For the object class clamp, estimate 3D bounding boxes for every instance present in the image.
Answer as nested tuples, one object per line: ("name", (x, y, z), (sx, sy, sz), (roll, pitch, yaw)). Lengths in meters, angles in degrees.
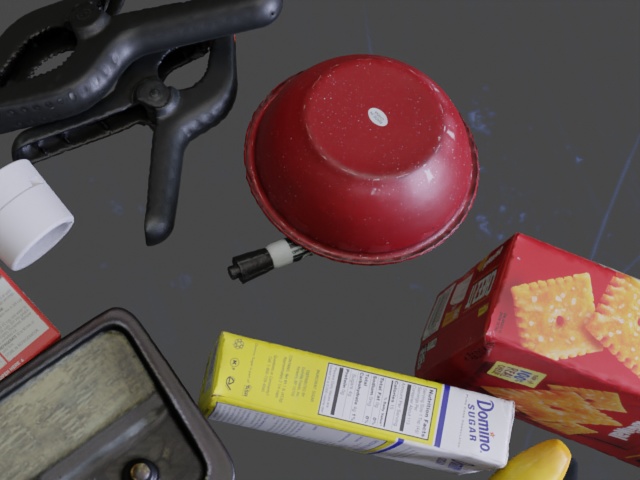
("clamp", (-0.148, -0.144, 0.702), (0.210, 0.036, 0.165), (-33, 53, -7))
("clamp", (-0.118, -0.087, 0.704), (0.120, 0.039, 0.171), (25, 64, 3))

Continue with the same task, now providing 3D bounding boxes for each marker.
("marker", (-0.005, 0.001, 0.708), (0.121, 0.020, 0.020), (-22, 78, -16))

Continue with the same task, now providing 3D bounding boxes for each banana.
("banana", (0.094, 0.207, 0.615), (0.070, 0.037, 0.198), (9, 82, 26))

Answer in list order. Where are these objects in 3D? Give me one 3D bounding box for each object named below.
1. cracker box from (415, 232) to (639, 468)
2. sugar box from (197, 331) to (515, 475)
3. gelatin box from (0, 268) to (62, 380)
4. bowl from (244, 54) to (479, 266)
("cracker box", (0.178, 0.083, 0.640), (0.213, 0.164, 0.072), (22, 72, -3))
("sugar box", (0.018, 0.101, 0.642), (0.176, 0.093, 0.048), (12, 73, -8))
("gelatin box", (-0.213, 0.052, 0.648), (0.073, 0.030, 0.089), (-42, 83, -18))
("bowl", (0.032, -0.066, 0.702), (0.162, 0.055, 0.162), (3, 64, -6))
